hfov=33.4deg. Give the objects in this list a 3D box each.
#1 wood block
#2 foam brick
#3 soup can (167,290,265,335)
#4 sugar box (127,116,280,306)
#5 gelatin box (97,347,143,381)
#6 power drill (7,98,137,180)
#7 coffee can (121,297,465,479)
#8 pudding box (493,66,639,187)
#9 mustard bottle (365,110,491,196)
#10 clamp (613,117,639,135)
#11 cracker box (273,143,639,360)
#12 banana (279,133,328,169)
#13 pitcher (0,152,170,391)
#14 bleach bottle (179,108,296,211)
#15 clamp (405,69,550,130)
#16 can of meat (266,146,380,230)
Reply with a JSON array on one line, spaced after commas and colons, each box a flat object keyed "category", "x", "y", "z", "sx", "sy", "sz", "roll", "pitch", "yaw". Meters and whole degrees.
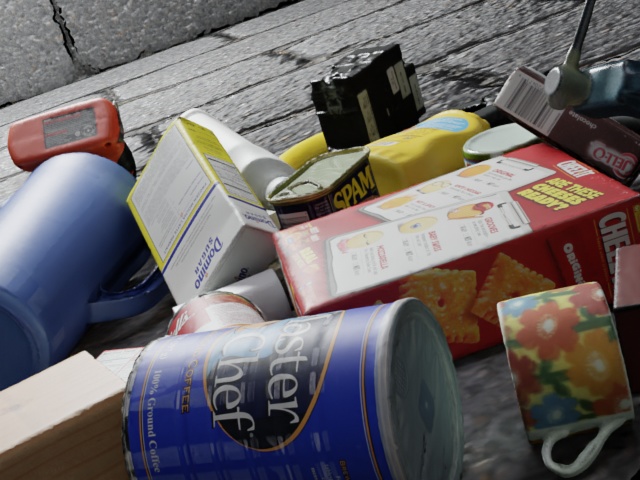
[{"category": "wood block", "x": -0.186, "y": 0.149, "z": 0.545, "sx": 0.205, "sy": 0.090, "sz": 0.091, "roll": -26, "pitch": 19, "yaw": -23}, {"category": "foam brick", "x": 0.186, "y": 0.037, "z": 0.567, "sx": 0.051, "sy": 0.053, "sz": 0.078, "roll": -11, "pitch": 19, "yaw": 21}, {"category": "soup can", "x": -0.055, "y": 0.078, "z": 0.657, "sx": 0.068, "sy": 0.068, "sz": 0.102, "roll": -21, "pitch": 19, "yaw": -9}, {"category": "sugar box", "x": -0.095, "y": -0.016, "z": 0.849, "sx": 0.048, "sy": 0.093, "sz": 0.176, "roll": 18, "pitch": 24, "yaw": -38}, {"category": "gelatin box", "x": -0.135, "y": 0.105, "z": 0.717, "sx": 0.073, "sy": 0.030, "sz": 0.089, "roll": -10, "pitch": 21, "yaw": 28}, {"category": "power drill", "x": -0.238, "y": -0.053, "z": 1.057, "sx": 0.184, "sy": 0.187, "sz": 0.057, "roll": -17, "pitch": 61, "yaw": 0}, {"category": "coffee can", "x": -0.011, "y": 0.089, "z": 0.528, "sx": 0.140, "sy": 0.103, "sz": 0.102, "roll": -10, "pitch": 20, "yaw": 23}, {"category": "pudding box", "x": 0.190, "y": -0.081, "z": 0.793, "sx": 0.039, "sy": 0.113, "sz": 0.090, "roll": -56, "pitch": -14, "yaw": 9}, {"category": "mustard bottle", "x": 0.095, "y": -0.077, "z": 0.958, "sx": 0.096, "sy": 0.058, "sz": 0.191, "roll": -2, "pitch": 18, "yaw": 44}, {"category": "clamp", "x": 0.291, "y": -0.099, "z": 0.882, "sx": 0.120, "sy": 0.039, "sz": 0.172, "roll": -22, "pitch": 19, "yaw": -9}, {"category": "cracker box", "x": 0.086, "y": 0.014, "z": 0.704, "sx": 0.213, "sy": 0.072, "sz": 0.164, "roll": -18, "pitch": 19, "yaw": -3}, {"category": "banana", "x": -0.004, "y": -0.081, "z": 1.126, "sx": 0.070, "sy": 0.037, "sz": 0.197, "roll": 19, "pitch": 38, "yaw": 27}, {"category": "pitcher", "x": -0.220, "y": 0.031, "z": 0.880, "sx": 0.149, "sy": 0.145, "sz": 0.242, "roll": -32, "pitch": 16, "yaw": 22}, {"category": "bleach bottle", "x": -0.073, "y": -0.063, "z": 0.984, "sx": 0.068, "sy": 0.102, "sz": 0.251, "roll": -54, "pitch": 22, "yaw": -3}, {"category": "clamp", "x": 0.188, "y": -0.130, "z": 1.070, "sx": 0.209, "sy": 0.036, "sz": 0.165, "roll": -21, "pitch": 14, "yaw": -14}, {"category": "can of meat", "x": 0.012, "y": -0.015, "z": 0.836, "sx": 0.058, "sy": 0.084, "sz": 0.102, "roll": -7, "pitch": 21, "yaw": 31}]
